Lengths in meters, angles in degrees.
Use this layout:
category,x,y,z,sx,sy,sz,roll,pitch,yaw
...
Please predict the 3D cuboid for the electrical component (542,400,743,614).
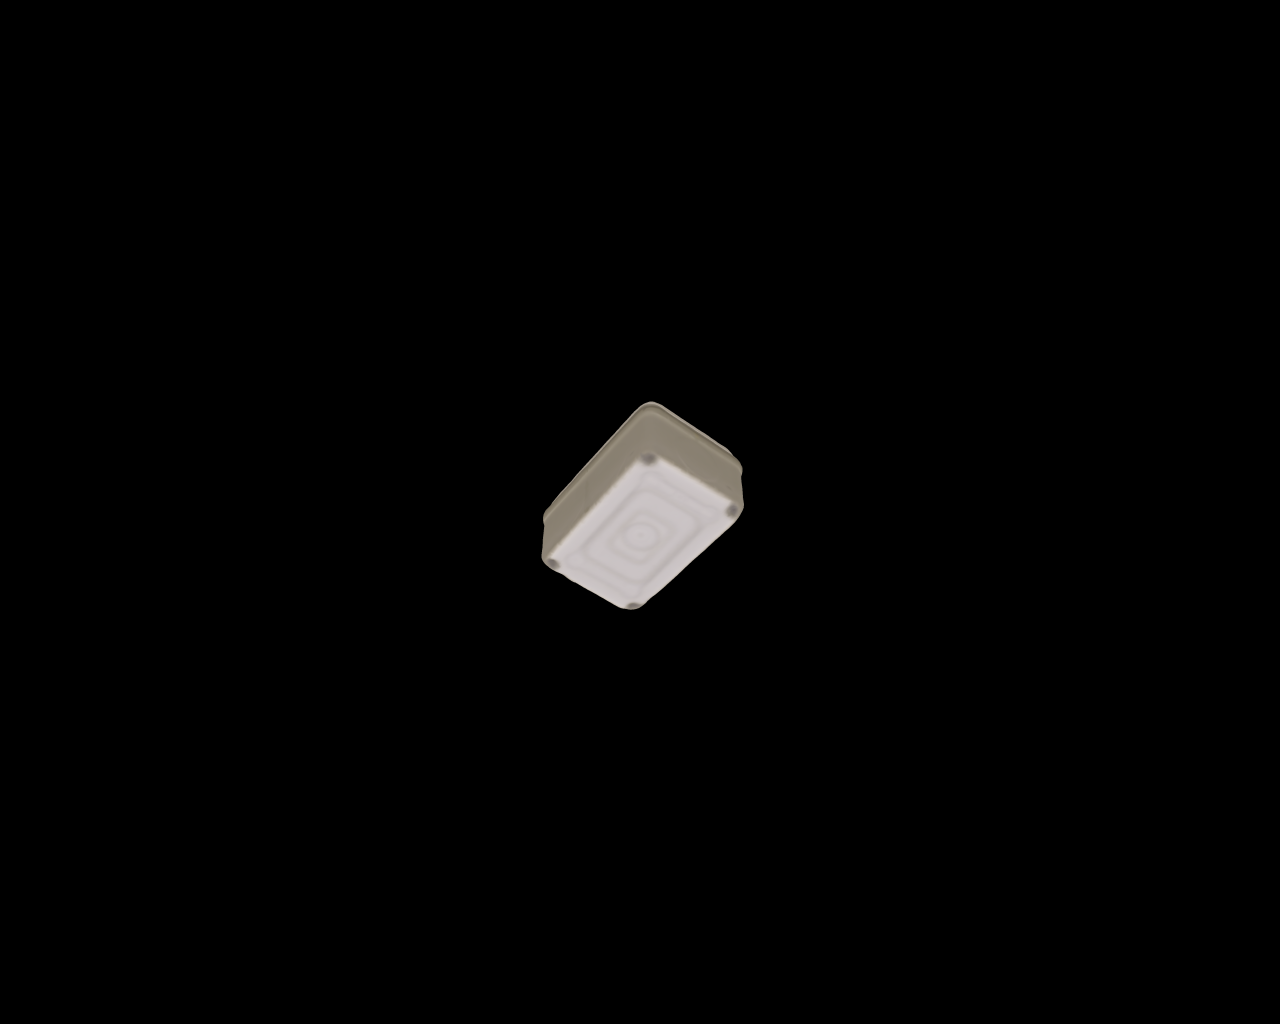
category,x,y,z,sx,sy,sz,roll,pitch,yaw
electrical component,0.001,-0.003,0.650,0.078,0.113,0.057,32,32,-22
